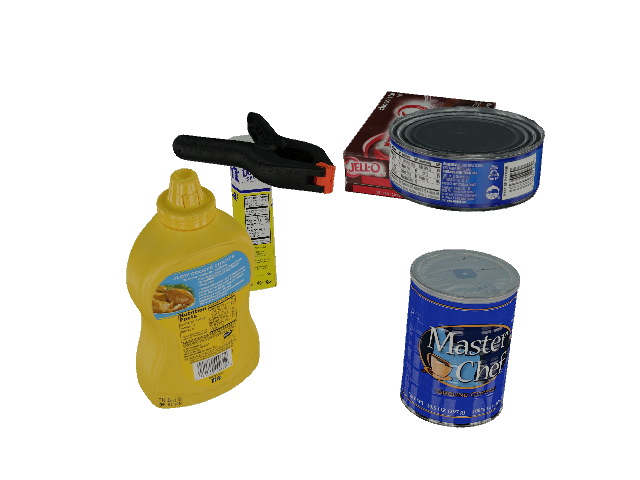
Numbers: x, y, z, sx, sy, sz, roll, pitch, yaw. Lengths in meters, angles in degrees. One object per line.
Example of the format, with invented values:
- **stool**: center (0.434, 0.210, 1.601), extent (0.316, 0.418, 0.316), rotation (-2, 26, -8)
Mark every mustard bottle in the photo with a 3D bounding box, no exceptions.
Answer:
- **mustard bottle**: center (-0.094, 0.032, 0.784), extent (0.096, 0.192, 0.058), rotation (-20, 42, -25)

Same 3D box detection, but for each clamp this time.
- **clamp**: center (-0.062, -0.084, 1.062), extent (0.120, 0.039, 0.172), rotation (-25, 36, -33)

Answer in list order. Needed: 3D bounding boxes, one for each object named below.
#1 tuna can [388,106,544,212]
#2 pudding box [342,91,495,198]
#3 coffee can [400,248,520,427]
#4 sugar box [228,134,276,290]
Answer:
- **tuna can**: center (0.081, -0.047, 0.597), extent (0.086, 0.034, 0.086), rotation (-1, 24, 0)
- **pudding box**: center (0.076, -0.071, 0.804), extent (0.090, 0.039, 0.113), rotation (9, 32, 18)
- **coffee can**: center (0.132, 0.093, 1.027), extent (0.103, 0.140, 0.103), rotation (2, 25, -1)
- **sugar box**: center (-0.086, -0.035, 1.331), extent (0.048, 0.176, 0.093), rotation (-9, 24, -10)
